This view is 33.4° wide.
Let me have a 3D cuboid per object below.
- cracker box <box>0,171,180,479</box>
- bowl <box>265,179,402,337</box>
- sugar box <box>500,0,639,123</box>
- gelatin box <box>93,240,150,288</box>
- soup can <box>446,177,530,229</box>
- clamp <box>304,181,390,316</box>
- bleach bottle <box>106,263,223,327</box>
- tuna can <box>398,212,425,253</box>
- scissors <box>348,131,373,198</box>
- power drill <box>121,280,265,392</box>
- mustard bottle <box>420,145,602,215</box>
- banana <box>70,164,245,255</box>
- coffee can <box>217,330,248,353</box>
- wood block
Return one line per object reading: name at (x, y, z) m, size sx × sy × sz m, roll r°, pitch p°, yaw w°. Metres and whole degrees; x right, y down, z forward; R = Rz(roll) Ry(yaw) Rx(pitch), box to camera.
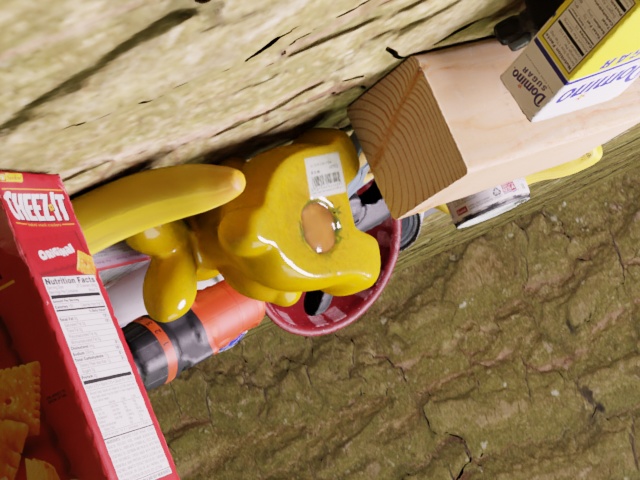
cracker box at (-0.186, 0.091, 0.585) m, size 0.164 × 0.214 × 0.072 m, roll -26°, pitch 171°, yaw 18°
bowl at (-0.006, 0.001, 0.944) m, size 0.161 × 0.162 × 0.055 m, roll -20°, pitch -153°, yaw -31°
sugar box at (0.193, -0.143, 0.640) m, size 0.093 × 0.048 × 0.176 m, roll -19°, pitch 158°, yaw -33°
gelatin box at (-0.187, 0.022, 0.842) m, size 0.073 × 0.030 × 0.089 m, roll -30°, pitch 171°, yaw 36°
soup can at (0.124, -0.069, 0.879) m, size 0.068 × 0.102 × 0.068 m, roll -22°, pitch 173°, yaw -3°
clamp at (0.010, -0.030, 0.883) m, size 0.171 × 0.039 × 0.120 m, roll -55°, pitch 134°, yaw -4°
bleach bottle at (-0.184, 0.052, 0.956) m, size 0.251 × 0.068 × 0.102 m, roll -23°, pitch 173°, yaw 12°
tuna can at (0.059, -0.029, 1.040) m, size 0.086 × 0.086 × 0.033 m, roll -28°, pitch -157°, yaw 30°
scissors at (0.006, -0.033, 0.822) m, size 0.201 × 0.016 × 0.096 m, roll -47°, pitch 162°, yaw -6°
power drill at (-0.152, 0.098, 0.836) m, size 0.184 × 0.057 × 0.188 m, roll -26°, pitch 180°, yaw -40°
mustard bottle at (0.144, -0.073, 0.947) m, size 0.192 × 0.096 × 0.058 m, roll -27°, pitch 173°, yaw 24°
banana at (-0.141, -0.002, 0.674) m, size 0.197 × 0.070 × 0.037 m, roll -32°, pitch 141°, yaw -4°
coffee can at (-0.126, 0.065, 1.077) m, size 0.103 × 0.103 × 0.140 m, roll -24°, pitch 174°, yaw 2°
wood block at (0.135, -0.094, 0.782) m, size 0.205 × 0.090 × 0.091 m, roll -18°, pitch 171°, yaw -35°
